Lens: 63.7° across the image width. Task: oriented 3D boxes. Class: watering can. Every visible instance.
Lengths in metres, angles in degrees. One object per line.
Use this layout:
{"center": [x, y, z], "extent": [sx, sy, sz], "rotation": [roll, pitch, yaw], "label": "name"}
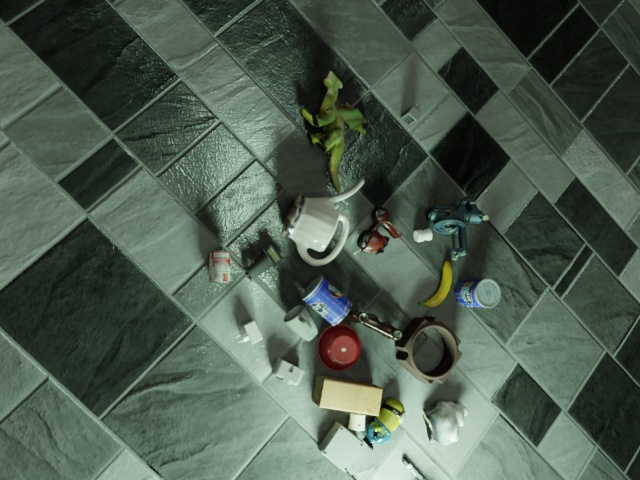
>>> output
{"center": [0.005, -0.088, 1.749], "extent": [0.223, 0.104, 0.350], "rotation": [24, 83, -12], "label": "watering can"}

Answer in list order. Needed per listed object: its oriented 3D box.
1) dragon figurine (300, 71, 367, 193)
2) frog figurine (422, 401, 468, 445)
{"center": [0.076, -0.394, 1.832], "extent": [0.245, 0.122, 0.408], "rotation": [-24, 98, -27], "label": "dragon figurine"}
{"center": [0.447, 0.626, 1.779], "extent": [0.160, 0.120, 0.140], "rotation": [-15, 68, -7], "label": "frog figurine"}
